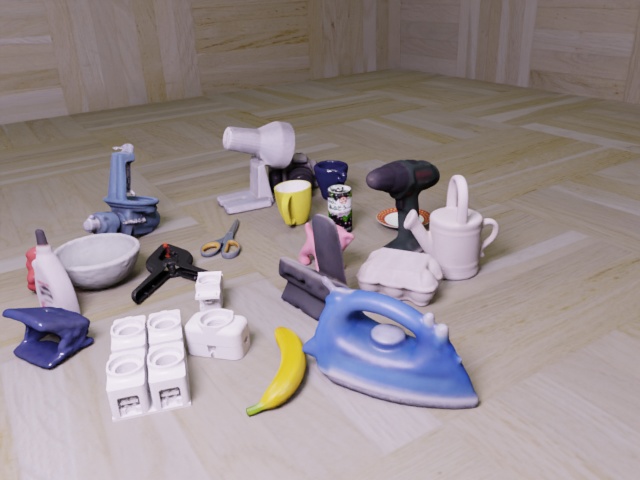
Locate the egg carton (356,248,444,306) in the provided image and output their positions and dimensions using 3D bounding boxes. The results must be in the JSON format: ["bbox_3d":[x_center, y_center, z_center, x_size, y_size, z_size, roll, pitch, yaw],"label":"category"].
[{"bbox_3d":[0.148,0.066,1.053,0.150,0.069,0.107,8,27,21],"label":"egg carton"}]

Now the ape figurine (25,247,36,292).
[{"bbox_3d":[-0.543,0.055,1.114,0.076,0.092,0.078,3,25,12],"label":"ape figurine"}]

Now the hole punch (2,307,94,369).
[{"bbox_3d":[-0.437,0.138,0.924,0.108,0.091,0.101,11,28,27],"label":"hole punch"}]

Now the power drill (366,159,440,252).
[{"bbox_3d":[0.170,-0.068,1.177,0.075,0.208,0.230,16,31,35],"label":"power drill"}]

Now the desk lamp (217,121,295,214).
[{"bbox_3d":[-0.166,-0.195,1.479,0.204,0.214,0.117,-15,27,-25],"label":"desk lamp"}]

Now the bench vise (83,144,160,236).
[{"bbox_3d":[-0.434,-0.091,1.268,0.121,0.220,0.207,0,25,5],"label":"bench vise"}]

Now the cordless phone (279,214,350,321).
[{"bbox_3d":[-0.009,0.031,1.006,0.147,0.185,0.094,20,33,40],"label":"cordless phone"}]

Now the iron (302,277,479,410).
[{"bbox_3d":[0.103,0.138,0.813,0.257,0.141,0.119,12,28,28],"label":"iron"}]

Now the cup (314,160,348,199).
[{"bbox_3d":[0.037,-0.151,1.508,0.092,0.095,0.117,-16,28,-27],"label":"cup"}]

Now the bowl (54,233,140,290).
[{"bbox_3d":[-0.437,0.051,1.134,0.167,0.075,0.167,-2,25,1],"label":"bowl"}]

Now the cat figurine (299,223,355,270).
[{"bbox_3d":[0.010,0.004,1.143,0.067,0.118,0.127,-20,30,-34],"label":"cat figurine"}]

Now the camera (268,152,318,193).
[{"bbox_3d":[-0.070,-0.177,1.566,0.143,0.101,0.136,-4,25,-3],"label":"camera"}]

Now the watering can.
[{"bbox_3d":[0.253,-0.028,1.100,0.173,0.194,0.100,-11,26,-18],"label":"watering can"}]

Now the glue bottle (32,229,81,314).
[{"bbox_3d":[-0.469,0.060,0.997,0.078,0.173,0.037,11,28,27],"label":"glue bottle"}]
